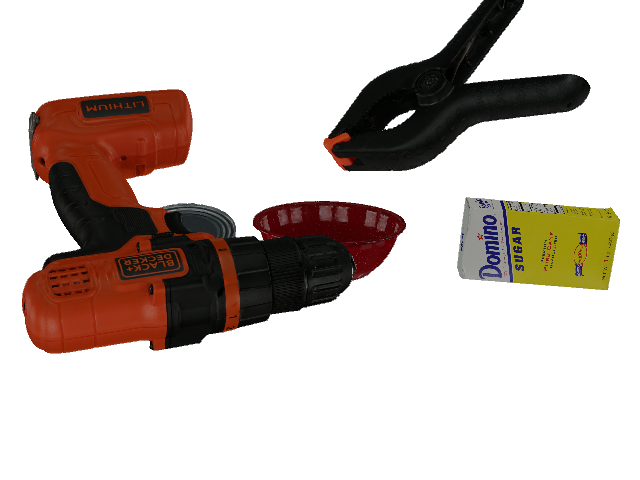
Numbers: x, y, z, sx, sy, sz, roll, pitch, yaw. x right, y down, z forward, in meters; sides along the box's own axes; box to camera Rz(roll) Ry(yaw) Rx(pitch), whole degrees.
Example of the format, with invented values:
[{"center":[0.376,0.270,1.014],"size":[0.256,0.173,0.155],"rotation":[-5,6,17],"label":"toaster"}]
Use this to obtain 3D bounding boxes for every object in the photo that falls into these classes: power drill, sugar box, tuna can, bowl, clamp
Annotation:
[{"center":[-0.090,-0.017,0.631],"size":[0.184,0.057,0.188],"rotation":[-7,41,-19],"label":"power drill"},{"center":[0.254,0.004,1.256],"size":[0.176,0.093,0.048],"rotation":[3,21,-1],"label":"sugar box"},{"center":[-0.113,0.005,0.892],"size":[0.086,0.034,0.086],"rotation":[1,33,-1],"label":"tuna can"},{"center":[0.009,0.004,1.127],"size":[0.162,0.055,0.162],"rotation":[1,17,0],"label":"bowl"},{"center":[0.086,-0.090,0.692],"size":[0.039,0.171,0.120],"rotation":[47,9,-41],"label":"clamp"}]
